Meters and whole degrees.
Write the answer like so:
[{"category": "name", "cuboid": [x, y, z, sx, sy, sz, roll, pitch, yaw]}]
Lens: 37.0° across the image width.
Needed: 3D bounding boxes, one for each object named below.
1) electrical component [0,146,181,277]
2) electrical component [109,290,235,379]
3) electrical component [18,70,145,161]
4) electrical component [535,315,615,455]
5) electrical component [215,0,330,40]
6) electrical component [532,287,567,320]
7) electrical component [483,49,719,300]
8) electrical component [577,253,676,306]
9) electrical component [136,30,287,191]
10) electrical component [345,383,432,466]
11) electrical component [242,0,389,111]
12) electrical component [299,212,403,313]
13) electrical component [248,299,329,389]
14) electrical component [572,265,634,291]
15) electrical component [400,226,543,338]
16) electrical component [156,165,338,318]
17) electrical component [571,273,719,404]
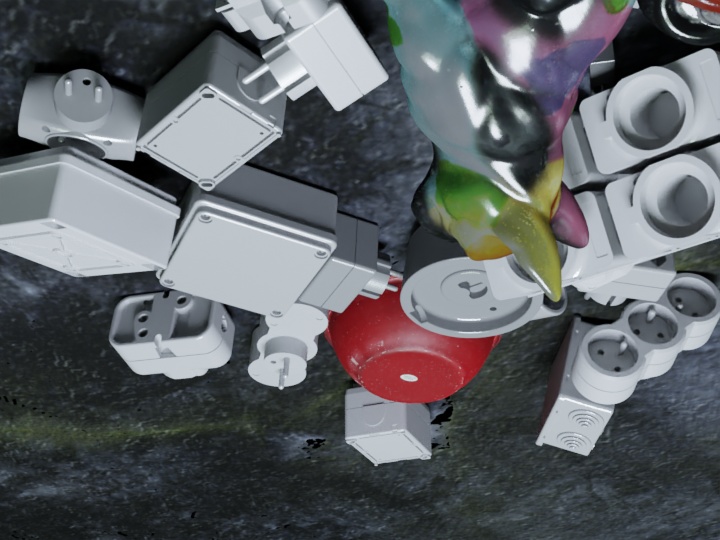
[{"category": "electrical component", "cuboid": [-0.205, -0.038, 0.769, 0.109, 0.056, 0.109, -4, 160, 37]}, {"category": "electrical component", "cuboid": [-0.160, 0.056, 0.934, 0.095, 0.053, 0.059, -7, 143, 13]}, {"category": "electrical component", "cuboid": [-0.182, -0.107, 0.708, 0.077, 0.044, 0.079, 12, 164, -12]}, {"category": "electrical component", "cuboid": [0.193, 0.103, 0.936, 0.048, 0.099, 0.099, 16, 144, 5]}, {"category": "electrical component", "cuboid": [-0.052, -0.173, 0.608, 0.078, 0.058, 0.057, -14, 144, 23]}, {"category": "electrical component", "cuboid": [0.132, 0.027, 0.884, 0.044, 0.044, 0.065, 27, 143, -29]}, {"category": "electrical component", "cuboid": [0.160, -0.055, 0.687, 0.186, 0.105, 0.060, -21, 172, 36]}, {"category": "electrical component", "cuboid": [0.198, 0.002, 0.839, 0.066, 0.047, 0.076, 8, 143, -7]}, {"category": "electrical component", "cuboid": [-0.100, -0.103, 0.704, 0.062, 0.061, 0.096, 30, 136, -32]}, {"category": "electrical component", "cuboid": [0.030, 0.148, 1.047, 0.062, 0.061, 0.096, -11, 150, 19]}, {"category": "electrical component", "cuboid": [-0.035, -0.129, 0.655, 0.077, 0.047, 0.065, -32, 135, 9]}, {"category": "electrical component", "cuboid": [0.000, 0.000, 0.850, 0.077, 0.047, 0.065, 17, 142, -19]}, {"category": "electrical component", "cuboid": [-0.063, 0.065, 0.923, 0.052, 0.073, 0.138, 10, 143, -10]}, {"category": "electrical component", "cuboid": [0.160, -0.028, 0.775, 0.080, 0.080, 0.051, -29, 139, 36]}, {"category": "electrical component", "cuboid": [0.086, -0.002, 0.831, 0.108, 0.060, 0.108, 2, 144, 1]}, {"category": "electrical component", "cuboid": [-0.086, -0.023, 0.817, 0.109, 0.056, 0.108, 17, 142, -19]}, {"category": "electrical component", "cuboid": [0.229, 0.064, 0.871, 0.138, 0.052, 0.073, -30, 149, -21]}]
